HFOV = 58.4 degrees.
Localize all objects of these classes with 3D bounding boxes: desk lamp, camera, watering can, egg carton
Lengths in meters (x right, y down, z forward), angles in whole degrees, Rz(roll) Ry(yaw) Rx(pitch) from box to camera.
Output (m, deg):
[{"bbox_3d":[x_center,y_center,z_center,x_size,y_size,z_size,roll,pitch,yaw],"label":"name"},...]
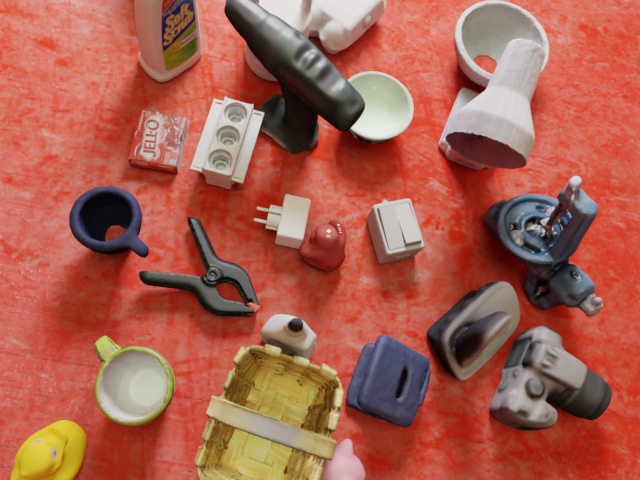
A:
[{"bbox_3d":[0.256,-0.187,0.864,0.118,0.213,0.203,23,71,-1],"label":"desk lamp"},{"bbox_3d":[0.335,0.211,0.809,0.137,0.100,0.143,29,71,2],"label":"camera"},{"bbox_3d":[-0.066,-0.345,0.875,0.101,0.194,0.173,-29,79,-16],"label":"watering can"},{"bbox_3d":[0.039,-0.389,0.971,0.107,0.069,0.150,39,71,5],"label":"egg carton"}]

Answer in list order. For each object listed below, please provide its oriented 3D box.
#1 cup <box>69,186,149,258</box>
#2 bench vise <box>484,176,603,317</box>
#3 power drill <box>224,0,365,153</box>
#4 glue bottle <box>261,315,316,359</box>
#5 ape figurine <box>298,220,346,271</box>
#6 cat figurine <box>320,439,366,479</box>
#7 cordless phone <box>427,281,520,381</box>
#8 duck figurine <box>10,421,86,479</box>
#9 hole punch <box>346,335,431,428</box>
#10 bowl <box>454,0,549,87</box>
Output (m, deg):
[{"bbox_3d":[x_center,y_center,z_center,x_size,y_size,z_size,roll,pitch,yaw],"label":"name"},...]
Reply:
[{"bbox_3d":[-0.276,-0.009,0.789,0.117,0.095,0.092,39,71,5],"label":"cup"},{"bbox_3d":[0.349,0.001,0.815,0.207,0.219,0.122,40,71,5],"label":"bench vise"},{"bbox_3d":[-0.045,-0.221,0.832,0.229,0.208,0.076,36,71,4],"label":"power drill"},{"bbox_3d":[-0.036,0.122,0.742,0.078,0.173,0.037,32,71,3],"label":"glue bottle"},{"bbox_3d":[0.008,0.003,0.830,0.078,0.092,0.076,-19,76,-14],"label":"ape figurine"},{"bbox_3d":[0.009,0.315,0.717,0.067,0.117,0.128,40,71,5],"label":"cat figurine"},{"bbox_3d":[0.234,0.114,0.779,0.148,0.185,0.094,-42,82,-18],"label":"cordless phone"},{"bbox_3d":[-0.338,0.270,0.695,0.077,0.086,0.105,33,71,3],"label":"duck figurine"},{"bbox_3d":[0.100,0.192,0.784,0.101,0.091,0.109,21,71,-1],"label":"hole punch"},{"bbox_3d":[0.301,-0.322,0.987,0.167,0.074,0.167,3,72,-8],"label":"bowl"}]
